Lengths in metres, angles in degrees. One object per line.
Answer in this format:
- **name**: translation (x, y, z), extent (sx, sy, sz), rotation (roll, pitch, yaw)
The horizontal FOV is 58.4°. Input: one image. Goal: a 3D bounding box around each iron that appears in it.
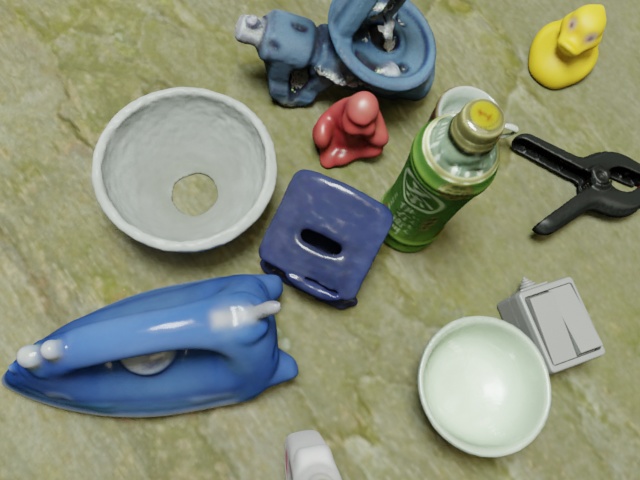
- **iron**: translation (-0.148, 0.087, 0.470), extent (0.258, 0.141, 0.118), rotation (-10, 74, -10)

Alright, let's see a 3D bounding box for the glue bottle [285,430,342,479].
- **glue bottle**: translation (-0.004, 0.188, 0.439), extent (0.037, 0.173, 0.078), rotation (-8, 73, -9)

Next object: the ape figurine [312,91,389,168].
- **ape figurine**: translation (0.035, -0.119, 0.586), extent (0.078, 0.092, 0.076), rotation (23, 71, 1)

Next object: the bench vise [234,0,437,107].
- **bench vise**: translation (0.030, -0.198, 0.543), extent (0.207, 0.219, 0.121), rotation (-15, 74, -11)

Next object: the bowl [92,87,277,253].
- **bowl**: translation (-0.126, -0.058, 0.555), extent (0.167, 0.074, 0.167), rotation (2, 72, -6)

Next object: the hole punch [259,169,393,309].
- **hole punch**: translation (0.005, 0.002, 0.543), extent (0.108, 0.091, 0.101), rotation (25, 71, 2)

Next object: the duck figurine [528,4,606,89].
- **duck figurine**: translation (0.297, -0.236, 0.660), extent (0.077, 0.086, 0.105), rotation (40, 72, 7)
